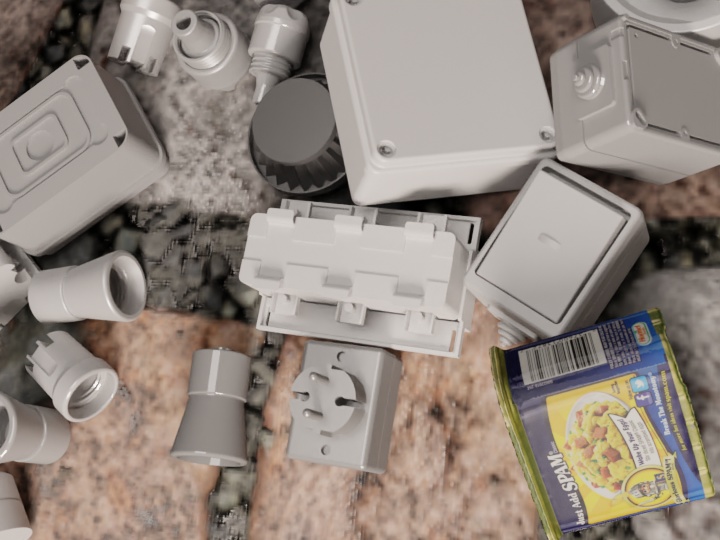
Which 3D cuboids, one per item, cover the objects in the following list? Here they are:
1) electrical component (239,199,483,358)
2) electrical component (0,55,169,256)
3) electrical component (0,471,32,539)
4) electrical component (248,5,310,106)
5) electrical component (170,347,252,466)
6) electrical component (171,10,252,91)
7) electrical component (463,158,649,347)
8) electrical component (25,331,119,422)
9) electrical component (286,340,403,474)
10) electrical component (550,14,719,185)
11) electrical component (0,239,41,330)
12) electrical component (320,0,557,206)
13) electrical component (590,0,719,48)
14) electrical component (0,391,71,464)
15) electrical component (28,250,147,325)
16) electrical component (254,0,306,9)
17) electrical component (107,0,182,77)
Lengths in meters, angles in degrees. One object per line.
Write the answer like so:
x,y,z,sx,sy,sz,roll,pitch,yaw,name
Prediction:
0.000,0.000,0.599,0.121,0.063,0.078,7,79,20,electrical component
-0.188,-0.070,0.685,0.113,0.057,0.078,-34,68,8,electrical component
-0.258,0.186,0.647,0.138,0.052,0.073,-31,69,9,electrical component
-0.053,-0.131,0.667,0.035,0.035,0.061,13,84,21,electrical component
-0.083,0.078,0.621,0.044,0.044,0.065,-1,72,19,electrical component
-0.095,-0.140,0.668,0.043,0.062,0.043,-5,75,18,electrical component
0.100,-0.001,0.567,0.062,0.061,0.096,33,89,23,electrical component
-0.177,0.064,0.658,0.046,0.040,0.040,36,90,29,electrical component
-0.014,0.072,0.579,0.047,0.077,0.065,6,78,20,electrical component
0.139,-0.085,0.554,0.061,0.096,0.061,-22,65,54,electrical component
-0.258,0.013,0.692,0.089,0.050,0.055,-44,68,4,electrical component
0.042,-0.098,0.591,0.109,0.056,0.108,-7,72,-15,electrical component
0.176,-0.166,0.582,0.108,0.060,0.108,-5,75,18,electrical component
-0.204,0.097,0.644,0.044,0.065,0.044,-5,75,19,electrical component
-0.172,0.014,0.668,0.065,0.044,0.044,-8,74,22,electrical component
-0.056,-0.189,0.667,0.043,0.062,0.043,-5,75,18,electrical component
-0.141,-0.154,0.700,0.040,0.040,0.046,18,88,22,electrical component
